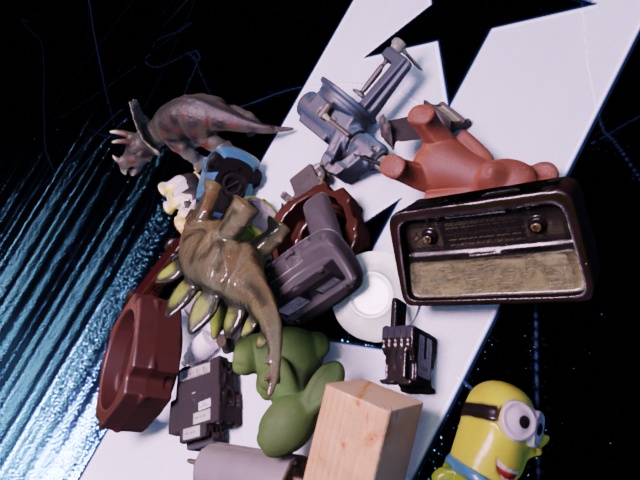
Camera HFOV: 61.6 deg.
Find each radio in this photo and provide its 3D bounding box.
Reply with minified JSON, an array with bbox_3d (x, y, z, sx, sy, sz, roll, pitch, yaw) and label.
[{"bbox_3d":[0.206,0.006,0.656,0.230,0.073,0.131,-7,103,33],"label":"radio"}]

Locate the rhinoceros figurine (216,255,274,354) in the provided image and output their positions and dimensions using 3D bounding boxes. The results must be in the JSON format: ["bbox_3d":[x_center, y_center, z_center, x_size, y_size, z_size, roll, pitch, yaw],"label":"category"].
[{"bbox_3d":[-0.113,0.097,0.875,0.073,0.112,0.190,-3,77,18],"label":"rhinoceros figurine"}]

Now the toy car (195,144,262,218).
[{"bbox_3d":[-0.188,-0.099,1.046,0.103,0.109,0.161,15,87,64],"label":"toy car"}]

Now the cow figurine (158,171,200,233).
[{"bbox_3d":[-0.267,-0.074,1.103,0.098,0.068,0.167,-30,47,-4],"label":"cow figurine"}]

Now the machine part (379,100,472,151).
[{"bbox_3d":[0.155,-0.178,0.820,0.139,0.039,0.084,-18,50,-21],"label":"machine part"}]

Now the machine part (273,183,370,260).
[{"bbox_3d":[-0.002,-0.003,0.872,0.179,0.056,0.179,-16,59,29],"label":"machine part"}]

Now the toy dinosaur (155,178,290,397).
[{"bbox_3d":[-0.133,0.039,0.763,0.198,0.105,0.472,-59,32,1],"label":"toy dinosaur"}]

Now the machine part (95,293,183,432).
[{"bbox_3d":[-0.313,0.212,0.934,0.201,0.087,0.201,-49,35,34],"label":"machine part"}]

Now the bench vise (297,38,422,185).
[{"bbox_3d":[0.075,-0.220,0.891,0.240,0.128,0.224,-51,50,9],"label":"bench vise"}]

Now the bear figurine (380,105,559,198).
[{"bbox_3d":[0.199,-0.090,0.720,0.196,0.132,0.120,34,95,49],"label":"bear figurine"}]

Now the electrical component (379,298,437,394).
[{"bbox_3d":[0.117,0.135,0.697,0.048,0.074,0.119,-9,59,35],"label":"electrical component"}]

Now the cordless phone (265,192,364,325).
[{"bbox_3d":[-0.025,0.019,0.801,0.146,0.088,0.184,-36,45,23],"label":"cordless phone"}]

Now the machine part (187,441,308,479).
[{"bbox_3d":[-0.093,0.330,0.750,0.243,0.079,0.079,-7,63,33],"label":"machine part"}]

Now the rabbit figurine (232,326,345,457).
[{"bbox_3d":[-0.034,0.216,0.743,0.159,0.121,0.170,-12,43,8],"label":"rabbit figurine"}]

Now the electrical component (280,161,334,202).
[{"bbox_3d":[-0.022,-0.098,0.945,0.102,0.045,0.078,-32,52,20],"label":"electrical component"}]

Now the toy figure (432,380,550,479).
[{"bbox_3d":[0.177,0.242,0.589,0.089,0.082,0.180,24,85,40],"label":"toy figure"}]

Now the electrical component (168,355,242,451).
[{"bbox_3d":[-0.185,0.267,0.868,0.115,0.058,0.134,-23,54,29],"label":"electrical component"}]

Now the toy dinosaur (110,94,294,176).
[{"bbox_3d":[-0.262,-0.237,1.106,0.405,0.192,0.131,-12,62,34],"label":"toy dinosaur"}]

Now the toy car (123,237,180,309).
[{"bbox_3d":[-0.324,0.080,1.076,0.202,0.053,0.089,-52,26,1],"label":"toy car"}]

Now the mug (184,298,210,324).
[{"bbox_3d":[-0.193,0.104,0.955,0.107,0.081,0.109,-34,76,34],"label":"mug"}]
